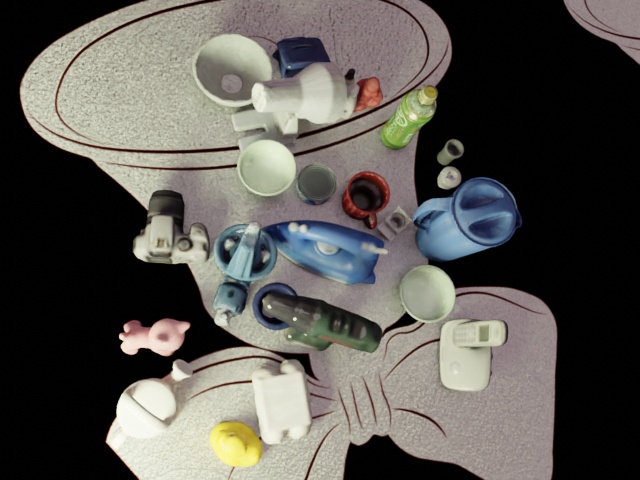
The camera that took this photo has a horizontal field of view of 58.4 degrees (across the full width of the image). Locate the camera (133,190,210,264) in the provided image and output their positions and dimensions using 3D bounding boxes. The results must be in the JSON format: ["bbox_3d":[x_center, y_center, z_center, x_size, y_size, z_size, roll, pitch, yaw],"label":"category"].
[{"bbox_3d":[-0.285,-0.027,1.117,0.143,0.100,0.137,3,77,-11],"label":"camera"}]

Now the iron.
[{"bbox_3d":[0.011,0.004,1.151,0.258,0.141,0.119,17,74,-8],"label":"iron"}]

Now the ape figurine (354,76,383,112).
[{"bbox_3d":[0.106,-0.332,1.274,0.078,0.092,0.076,21,74,-6],"label":"ape figurine"}]

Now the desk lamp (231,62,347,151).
[{"bbox_3d":[-0.065,-0.265,1.159,0.203,0.213,0.118,-16,81,-15],"label":"desk lamp"}]

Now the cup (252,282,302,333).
[{"bbox_3d":[-0.079,0.142,1.125,0.118,0.095,0.092,39,73,-1],"label":"cup"}]

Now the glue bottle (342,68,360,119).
[{"bbox_3d":[0.050,-0.317,1.216,0.078,0.173,0.037,20,74,-6],"label":"glue bottle"}]

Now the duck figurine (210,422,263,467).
[{"bbox_3d":[-0.153,0.381,1.059,0.104,0.086,0.077,32,73,-3],"label":"duck figurine"}]

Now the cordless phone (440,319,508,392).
[{"bbox_3d":[0.313,0.227,1.140,0.094,0.185,0.147,4,76,-10],"label":"cordless phone"}]

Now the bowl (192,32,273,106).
[{"bbox_3d":[-0.186,-0.352,1.226,0.167,0.074,0.167,3,77,-11],"label":"bowl"}]

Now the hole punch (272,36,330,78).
[{"bbox_3d":[-0.041,-0.404,1.260,0.109,0.091,0.101,-11,80,-14],"label":"hole punch"}]

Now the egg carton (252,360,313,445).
[{"bbox_3d":[-0.071,0.309,1.101,0.107,0.069,0.150,-9,79,-13],"label":"egg carton"}]

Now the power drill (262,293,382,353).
[{"bbox_3d":[-0.007,0.159,1.077,0.230,0.208,0.076,17,74,-7],"label":"power drill"}]

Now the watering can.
[{"bbox_3d":[-0.295,0.285,0.995,0.101,0.194,0.173,20,74,-6],"label":"watering can"}]

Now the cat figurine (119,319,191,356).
[{"bbox_3d":[-0.305,0.178,1.057,0.128,0.117,0.067,3,77,-11],"label":"cat figurine"}]

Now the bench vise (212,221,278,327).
[{"bbox_3d":[-0.137,0.055,1.067,0.121,0.219,0.207,2,77,-11],"label":"bench vise"}]
